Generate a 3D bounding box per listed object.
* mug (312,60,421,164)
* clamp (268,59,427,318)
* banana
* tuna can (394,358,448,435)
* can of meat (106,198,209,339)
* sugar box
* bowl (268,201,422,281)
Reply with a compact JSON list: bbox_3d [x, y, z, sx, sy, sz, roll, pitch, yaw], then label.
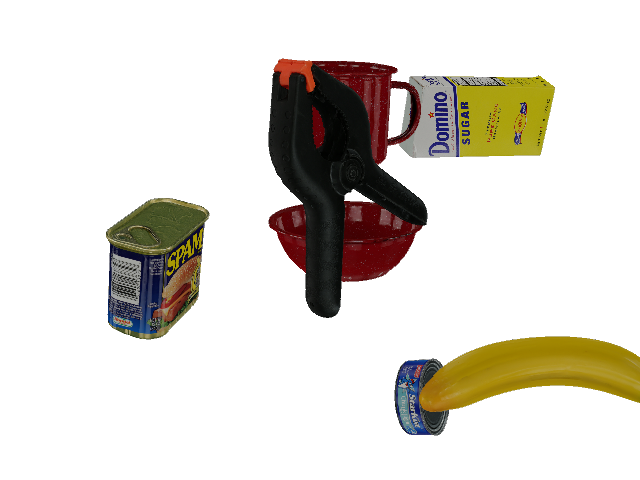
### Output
[{"bbox_3d":[0.030,-0.110,0.925,0.117,0.081,0.093,-2,16,-13],"label":"mug"},{"bbox_3d":[0.005,-0.035,0.703,0.039,0.120,0.171,3,-43,43],"label":"clamp"},{"bbox_3d":[0.167,0.100,0.794,0.197,0.037,0.069,2,31,-6],"label":"banana"},{"bbox_3d":[0.115,0.177,1.204,0.034,0.086,0.086,-5,-2,27],"label":"tuna can"},{"bbox_3d":[-0.136,0.023,0.887,0.057,0.084,0.102,14,25,14],"label":"can of meat"},{"bbox_3d":[0.188,-0.149,1.285,0.176,0.093,0.048,-4,28,-20],"label":"sugar box"},{"bbox_3d":[0.027,0.003,1.108,0.162,0.055,0.162,-1,16,0],"label":"bowl"}]
